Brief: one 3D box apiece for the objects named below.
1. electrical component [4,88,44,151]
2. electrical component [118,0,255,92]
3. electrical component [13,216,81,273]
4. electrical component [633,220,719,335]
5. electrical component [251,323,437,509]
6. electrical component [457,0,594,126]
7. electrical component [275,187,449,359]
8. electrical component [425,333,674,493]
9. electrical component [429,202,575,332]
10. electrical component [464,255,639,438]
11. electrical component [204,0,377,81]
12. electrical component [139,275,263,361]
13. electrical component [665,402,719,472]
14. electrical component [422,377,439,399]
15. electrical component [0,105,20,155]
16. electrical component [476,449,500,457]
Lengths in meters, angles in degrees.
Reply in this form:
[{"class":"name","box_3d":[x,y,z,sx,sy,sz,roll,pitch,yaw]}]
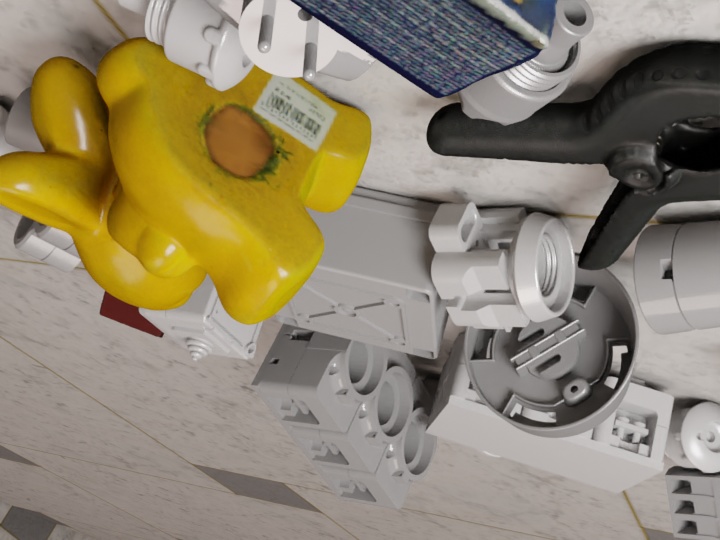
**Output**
[{"class":"electrical component","box_3d":[-0.165,-0.075,0.604,0.065,0.044,0.044,23,157,-1]},{"class":"electrical component","box_3d":[-0.072,-0.108,0.457,0.062,0.048,0.048,26,158,7]},{"class":"electrical component","box_3d":[-0.164,-0.028,0.695,0.074,0.052,0.138,30,155,-28]},{"class":"electrical component","box_3d":[0.167,0.003,0.525,0.047,0.055,0.055,-8,147,39]},{"class":"electrical component","box_3d":[-0.002,0.094,0.772,0.062,0.089,0.150,2,140,33]},{"class":"electrical component","box_3d":[0.064,-0.084,0.412,0.043,0.043,0.062,25,156,-18]},{"class":"electrical component","box_3d":[0.000,0.000,0.636,0.109,0.056,0.108,13,157,11]},{"class":"electrical component","box_3d":[0.132,0.099,0.761,0.150,0.061,0.089,18,158,0]},{"class":"electrical component","box_3d":[0.078,-0.001,0.571,0.057,0.058,0.078,0,135,33]},{"class":"electrical component","box_3d":[0.110,0.046,0.614,0.099,0.099,0.064,9,162,20]},{"class":"electrical component","box_3d":[-0.025,-0.098,0.401,0.077,0.079,0.043,28,128,-24]},{"class":"electrical component","box_3d":[-0.097,0.012,0.682,0.061,0.096,0.061,6,155,27]},{"class":"electrical component","box_3d":[0.232,0.118,0.759,0.048,0.048,0.062,24,163,-15]},{"class":"electrical component","box_3d":[0.049,0.105,0.865,0.078,0.040,0.040,15,158,5]},{"class":"electrical component","box_3d":[-0.209,-0.069,0.652,0.044,0.044,0.065,1,157,35]},{"class":"electrical component","box_3d":[0.115,0.119,0.845,0.066,0.048,0.055,24,149,-16]}]
